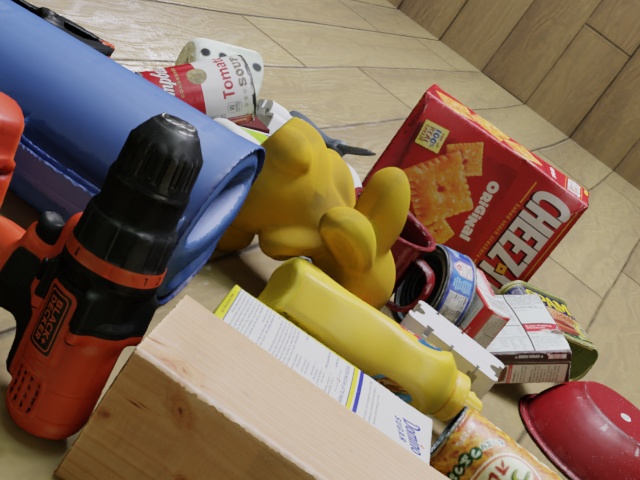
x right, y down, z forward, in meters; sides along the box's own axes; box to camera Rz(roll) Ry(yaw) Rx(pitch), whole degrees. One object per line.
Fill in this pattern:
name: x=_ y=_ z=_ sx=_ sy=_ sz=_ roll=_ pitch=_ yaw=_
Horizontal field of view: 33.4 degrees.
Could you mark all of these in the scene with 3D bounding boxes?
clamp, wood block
clamp: x=-0.267 y=-0.200 z=1.023 sx=0.171 sy=0.039 sz=0.120 roll=20 pitch=26 yaw=-38
wood block: x=-0.022 y=0.134 z=0.570 sx=0.206 sy=0.090 sz=0.090 roll=35 pitch=19 yaw=0

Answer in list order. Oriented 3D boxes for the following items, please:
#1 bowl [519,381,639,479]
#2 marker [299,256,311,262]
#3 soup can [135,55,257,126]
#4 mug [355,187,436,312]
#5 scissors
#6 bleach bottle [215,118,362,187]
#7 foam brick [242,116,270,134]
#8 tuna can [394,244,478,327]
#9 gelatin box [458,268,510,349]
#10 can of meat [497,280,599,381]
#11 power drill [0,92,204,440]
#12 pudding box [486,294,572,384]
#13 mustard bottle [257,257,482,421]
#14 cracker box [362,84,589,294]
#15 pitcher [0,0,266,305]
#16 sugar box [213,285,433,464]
bowl: x=0.266 y=0.182 z=0.991 sx=0.162 sy=0.055 sz=0.162 roll=31 pitch=20 yaw=-13
marker: x=-0.006 y=0.001 z=0.962 sx=0.020 sy=0.020 sz=0.121 roll=30 pitch=39 yaw=-14
soup can: x=-0.118 y=-0.133 z=1.003 sx=0.102 sy=0.068 sz=0.068 roll=-13 pitch=40 yaw=-17
mug: x=0.055 y=0.018 z=0.980 sx=0.117 sy=0.082 sz=0.093 roll=43 pitch=21 yaw=21
scissors: x=0.006 y=-0.113 z=1.165 sx=0.096 sy=0.016 sz=0.202 roll=46 pitch=-10 yaw=-4
bleach bottle: x=-0.028 y=-0.064 z=1.069 sx=0.103 sy=0.068 sz=0.250 roll=45 pitch=19 yaw=18
foam brick: x=-0.100 y=-0.115 z=1.081 sx=0.078 sy=0.053 sz=0.051 roll=46 pitch=22 yaw=26
tuna can: x=0.106 y=0.048 z=0.992 sx=0.033 sy=0.086 sz=0.086 roll=25 pitch=22 yaw=-25
gelatin box: x=0.133 y=0.072 z=0.998 sx=0.030 sy=0.073 sz=0.089 roll=27 pitch=20 yaw=-24
can of meat: x=0.239 y=0.099 z=1.139 sx=0.102 sy=0.057 sz=0.084 roll=22 pitch=26 yaw=-33
power drill: x=-0.154 y=-0.014 z=0.583 sx=0.188 sy=0.184 sz=0.057 roll=38 pitch=16 yaw=36
pudding box: x=0.183 y=0.094 z=1.032 sx=0.090 sy=0.039 sz=0.113 roll=-1 pitch=26 yaw=-8
mustard bottle: x=0.044 y=0.085 z=0.822 sx=0.191 sy=0.058 sz=0.096 roll=33 pitch=-12 yaw=-11
cracker box: x=0.162 y=-0.044 z=1.182 sx=0.214 sy=0.164 sz=0.072 roll=36 pitch=22 yaw=2
pitcher: x=-0.172 y=-0.071 z=0.748 sx=0.243 sy=0.149 sz=0.144 roll=33 pitch=62 yaw=5
sugar box: x=-0.006 y=0.107 z=0.727 sx=0.176 sy=0.048 sz=0.093 roll=38 pitch=18 yaw=-3
